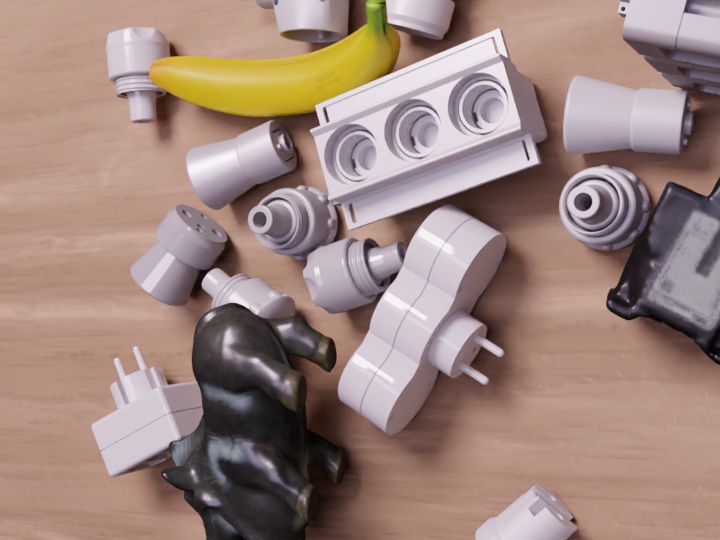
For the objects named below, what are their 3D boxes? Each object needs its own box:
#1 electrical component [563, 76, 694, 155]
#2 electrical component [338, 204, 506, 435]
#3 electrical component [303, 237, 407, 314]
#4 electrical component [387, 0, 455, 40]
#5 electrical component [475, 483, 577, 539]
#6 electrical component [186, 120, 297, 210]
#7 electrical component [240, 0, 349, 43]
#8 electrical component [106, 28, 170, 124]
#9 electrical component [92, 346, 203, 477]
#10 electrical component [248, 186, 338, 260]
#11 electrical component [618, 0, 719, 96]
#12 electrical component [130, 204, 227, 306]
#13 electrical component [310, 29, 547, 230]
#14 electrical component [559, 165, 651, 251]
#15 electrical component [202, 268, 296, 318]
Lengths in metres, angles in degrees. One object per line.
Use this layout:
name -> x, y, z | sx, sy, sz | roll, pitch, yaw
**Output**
electrical component -> 0.149, -0.083, 0.590 | 0.065, 0.044, 0.044 | 8, 93, 22
electrical component -> 0.049, 0.039, 0.632 | 0.074, 0.052, 0.138 | 33, 104, 23
electrical component -> 0.000, 0.000, 0.662 | 0.062, 0.043, 0.043 | -19, 81, 24
electrical component -> 0.037, -0.170, 0.644 | 0.045, 0.045, 0.055 | 18, 98, 26
electrical component -> 0.096, 0.150, 0.617 | 0.046, 0.040, 0.040 | -46, 71, 14
electrical component -> -0.075, -0.071, 0.702 | 0.065, 0.044, 0.044 | -21, 81, 20
electrical component -> -0.044, -0.186, 0.685 | 0.079, 0.043, 0.077 | 3, 91, 27
electrical component -> -0.151, -0.133, 0.739 | 0.043, 0.043, 0.062 | -5, 89, 27
electrical component -> -0.146, 0.091, 0.734 | 0.066, 0.047, 0.076 | -30, 77, 24
electrical component -> -0.047, -0.030, 0.675 | 0.048, 0.062, 0.048 | 0, 90, 27
electrical component -> 0.173, -0.138, 0.516 | 0.062, 0.150, 0.089 | 17, 97, 24
electrical component -> -0.121, -0.010, 0.723 | 0.045, 0.045, 0.055 | 44, 108, 20
electrical component -> 0.042, -0.079, 0.630 | 0.121, 0.063, 0.078 | -18, 82, 25
electrical component -> 0.129, -0.035, 0.587 | 0.048, 0.062, 0.048 | 0, 89, 26
electrical component -> -0.076, 0.023, 0.700 | 0.062, 0.048, 0.048 | 38, 106, 25
